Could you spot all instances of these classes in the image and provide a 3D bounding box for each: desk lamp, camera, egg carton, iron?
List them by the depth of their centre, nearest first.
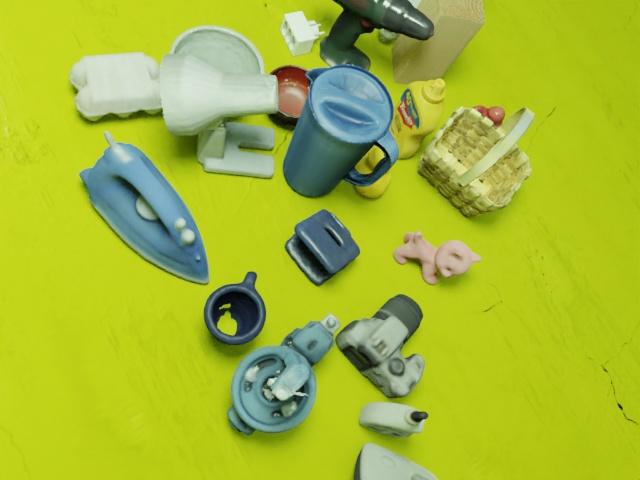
[{"bbox_3d":[-0.248,-0.048,0.872,0.119,0.141,0.258,-41,87,-25],"label":"iron"},{"bbox_3d":[-0.154,-0.200,0.916,0.203,0.213,0.118,4,70,-16],"label":"desk lamp"},{"bbox_3d":[0.122,0.163,0.934,0.143,0.100,0.137,46,65,3],"label":"camera"},{"bbox_3d":[-0.335,-0.257,0.960,0.150,0.069,0.107,-13,75,-21],"label":"egg carton"}]

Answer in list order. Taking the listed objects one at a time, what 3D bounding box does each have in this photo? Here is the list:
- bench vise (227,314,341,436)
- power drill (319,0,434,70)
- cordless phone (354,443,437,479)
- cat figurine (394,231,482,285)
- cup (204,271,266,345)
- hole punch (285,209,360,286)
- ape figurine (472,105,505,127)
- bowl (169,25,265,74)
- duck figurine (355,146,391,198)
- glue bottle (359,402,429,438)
[{"bbox_3d":[-0.046,0.175,0.811,0.121,0.219,0.207,27,65,-6],"label":"bench vise"},{"bbox_3d":[0.082,-0.395,1.062,0.229,0.208,0.076,37,65,-1],"label":"power drill"},{"bbox_3d":[0.133,0.357,0.821,0.148,0.185,0.094,26,66,-7],"label":"cordless phone"},{"bbox_3d":[0.209,0.024,1.001,0.128,0.117,0.067,33,65,-3],"label":"cat figurine"},{"bbox_3d":[-0.130,0.109,0.878,0.092,0.095,0.118,23,66,-8],"label":"cup"},{"bbox_3d":[0.009,0.003,0.961,0.101,0.091,0.108,-38,85,-25],"label":"hole punch"},{"bbox_3d":[0.336,-0.239,1.149,0.076,0.092,0.078,12,68,-13],"label":"ape figurine"},{"bbox_3d":[-0.184,-0.290,1.015,0.168,0.074,0.167,6,69,-15],"label":"bowl"},{"bbox_3d":[0.104,-0.135,1.043,0.077,0.086,0.104,13,68,-12],"label":"duck figurine"},{"bbox_3d":[0.120,0.268,0.856,0.078,0.173,0.037,23,66,-8],"label":"glue bottle"}]
